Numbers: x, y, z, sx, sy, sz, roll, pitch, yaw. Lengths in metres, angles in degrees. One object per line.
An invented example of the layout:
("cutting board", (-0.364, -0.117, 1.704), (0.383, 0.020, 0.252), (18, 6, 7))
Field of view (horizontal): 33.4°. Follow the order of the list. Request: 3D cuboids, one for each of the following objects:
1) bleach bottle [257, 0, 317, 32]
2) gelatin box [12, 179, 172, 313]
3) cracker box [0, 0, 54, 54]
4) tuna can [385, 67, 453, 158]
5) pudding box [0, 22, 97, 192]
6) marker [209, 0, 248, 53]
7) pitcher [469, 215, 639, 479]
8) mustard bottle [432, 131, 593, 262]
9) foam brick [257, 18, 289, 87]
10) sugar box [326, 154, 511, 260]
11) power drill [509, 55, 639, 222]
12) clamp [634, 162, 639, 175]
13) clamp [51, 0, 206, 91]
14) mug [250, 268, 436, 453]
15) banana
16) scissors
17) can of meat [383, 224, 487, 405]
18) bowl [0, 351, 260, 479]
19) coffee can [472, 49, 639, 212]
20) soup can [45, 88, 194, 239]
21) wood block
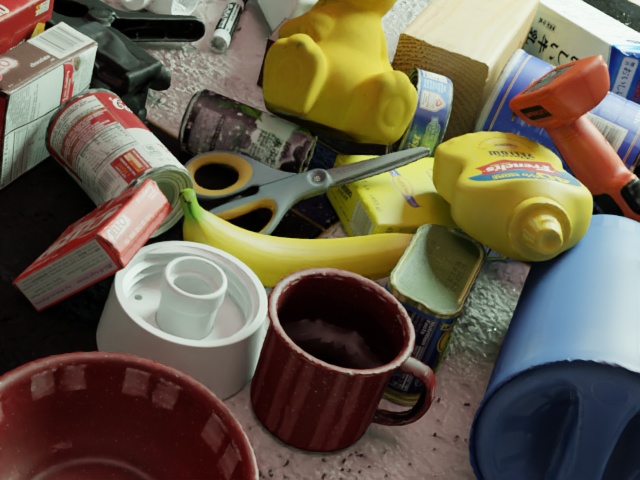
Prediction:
("bleach bottle", (-0.025, -0.272, 1.117), (0.102, 0.068, 0.251), (11, 33, -26))
("gelatin box", (-0.147, 0.003, 0.694), (0.030, 0.089, 0.073), (53, 35, -16))
("cracker box", (-0.353, -0.194, 0.869), (0.214, 0.072, 0.164), (27, 39, 10))
("tuna can", (0.086, -0.105, 0.931), (0.033, 0.086, 0.086), (15, 37, -8))
("pudding box", (-0.215, -0.099, 0.792), (0.039, 0.090, 0.113), (29, 38, 11))
("marker", (-0.089, -0.221, 1.059), (0.020, 0.020, 0.121), (16, 37, -3))
("pitcher", (0.188, 0.070, 0.694), (0.149, 0.145, 0.242), (-2, 25, 19))
("mustard bottle", (0.139, -0.029, 0.755), (0.096, 0.058, 0.191), (5, 19, -4))
("foam brick", (-0.011, -0.161, 0.989), (0.078, 0.051, 0.053), (22, 37, 5))
("sugar box", (0.102, -0.027, 0.872), (0.176, 0.048, 0.093), (-3, 42, -24))
("power drill", (0.233, -0.049, 0.823), (0.057, 0.184, 0.187), (-35, 98, -8))
("clamp", (0.316, -0.083, 1.039), (0.210, 0.036, 0.164), (13, 33, -5))
("clamp", (-0.193, -0.181, 0.949), (0.171, 0.039, 0.120), (10, 32, -4))
("mug", (0.014, 0.082, 0.667), (0.117, 0.082, 0.093), (19, 37, 1))
("banana", (-0.017, 0.009, 0.759), (0.197, 0.070, 0.037), (9, 58, -26))
("scissors", (-0.020, -0.055, 0.819), (0.201, 0.016, 0.096), (-31, 68, -21))
("can of meat", (0.069, 0.048, 0.732), (0.057, 0.084, 0.102), (25, 37, 9))
("bowl", (-0.115, 0.135, 0.565), (0.162, 0.055, 0.162), (12, 37, -9))
("coffee can", (0.219, -0.097, 0.963), (0.140, 0.103, 0.102), (27, 38, 12))
("soup can", (-0.147, -0.055, 0.782), (0.068, 0.069, 0.102), (-17, 50, -38))
("wood block", (0.140, -0.183, 1.045), (0.090, 0.091, 0.205), (23, 36, 12))
